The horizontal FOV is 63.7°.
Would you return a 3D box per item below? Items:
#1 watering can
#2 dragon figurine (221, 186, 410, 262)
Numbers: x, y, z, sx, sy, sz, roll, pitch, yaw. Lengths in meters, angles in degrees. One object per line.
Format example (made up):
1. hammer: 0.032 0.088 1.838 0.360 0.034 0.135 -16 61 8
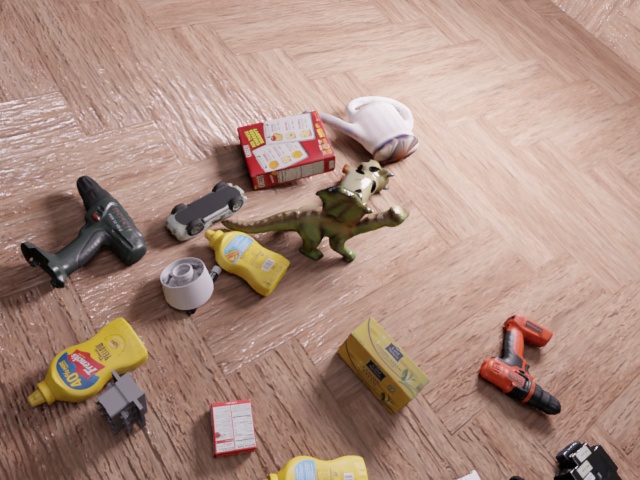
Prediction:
1. watering can: 0.135 -0.308 1.436 0.350 0.102 0.228 -17 63 -29
2. dragon figurine: 0.003 -0.057 1.133 0.410 0.238 0.125 5 60 -18
